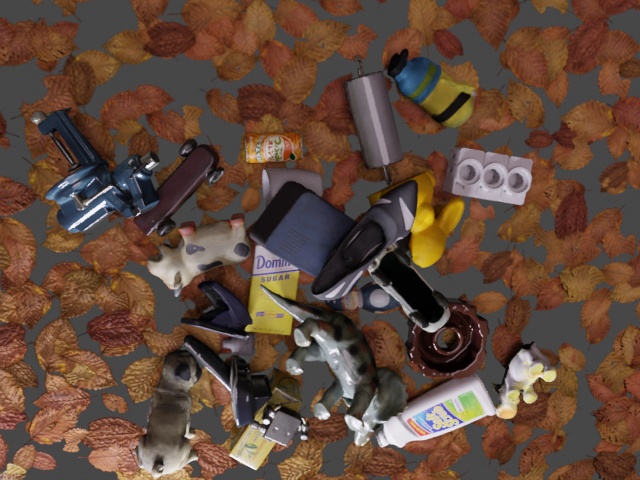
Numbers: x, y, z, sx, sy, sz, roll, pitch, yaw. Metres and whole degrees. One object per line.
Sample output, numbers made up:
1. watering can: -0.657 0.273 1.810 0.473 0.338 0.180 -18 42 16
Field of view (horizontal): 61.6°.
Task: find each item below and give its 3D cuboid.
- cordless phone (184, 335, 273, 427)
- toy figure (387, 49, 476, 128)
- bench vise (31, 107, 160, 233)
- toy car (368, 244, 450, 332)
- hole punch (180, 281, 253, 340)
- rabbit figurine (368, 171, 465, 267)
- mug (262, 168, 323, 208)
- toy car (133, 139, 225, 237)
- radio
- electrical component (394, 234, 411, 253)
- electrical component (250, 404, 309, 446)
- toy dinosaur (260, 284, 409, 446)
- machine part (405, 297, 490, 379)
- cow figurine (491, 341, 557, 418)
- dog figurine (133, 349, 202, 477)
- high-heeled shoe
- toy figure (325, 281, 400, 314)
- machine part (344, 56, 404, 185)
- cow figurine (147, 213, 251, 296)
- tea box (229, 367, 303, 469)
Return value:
1. cordless phone: -0.187 0.254 1.027 0.089 0.147 0.184 -46 103 -3
2. toy figure: 0.208 -0.281 1.008 0.180 0.082 0.089 25 110 -16
3. bench vise: -0.399 -0.130 0.928 0.224 0.129 0.240 -30 99 26
4. toy car: 0.172 0.093 1.039 0.073 0.056 0.201 -44 100 -7
5. hole punch: -0.189 0.134 1.018 0.115 0.142 0.092 24 71 -24
6. rabbit figurine: 0.192 -0.037 1.036 0.162 0.122 0.173 -21 88 -23
7. mug: -0.048 -0.087 1.014 0.107 0.081 0.109 -9 98 -13
8. toy car: -0.265 -0.094 0.999 0.089 0.053 0.202 42 94 3
9. radio: -0.002 -0.003 0.995 0.229 0.073 0.131 31 93 -38
10. electrical component: 0.161 0.007 1.086 0.063 0.021 0.094 -40 102 2
11. electrical component: -0.070 0.346 1.011 0.102 0.045 0.078 33 94 -11
12. toy dinosaur: 0.044 0.228 1.056 0.131 0.192 0.404 -21 96 40
13. machine part: 0.262 0.203 1.119 0.179 0.056 0.179 -1 100 -6
14. cow figurine: 0.419 0.297 1.145 0.068 0.098 0.167 22 116 -16
15. dog figurine: -0.285 0.323 1.021 0.121 0.172 0.190 5 108 -19
16. high-heeled shoe: 0.071 0.001 0.924 0.086 0.145 0.248 42 124 25
17. toy figure: 0.088 0.116 1.082 0.155 0.057 0.064 -5 63 -4
18. machine part: 0.102 -0.222 1.007 0.079 0.079 0.243 -17 101 -3
19. cow figurine: -0.227 0.028 1.014 0.195 0.085 0.127 -12 100 -9
20. tea box: -0.110 0.356 1.081 0.068 0.098 0.169 32 97 -11
